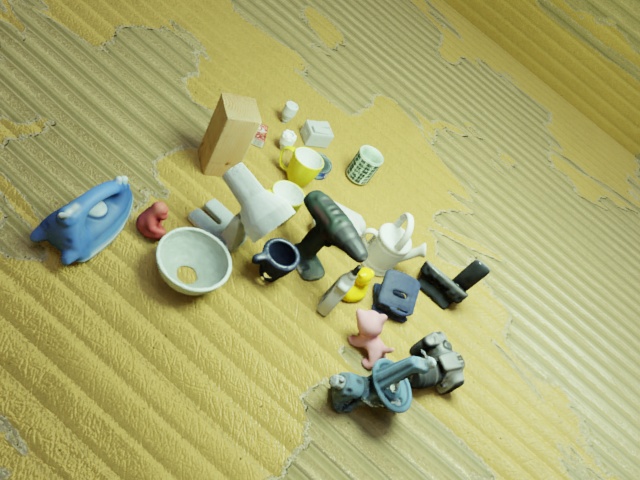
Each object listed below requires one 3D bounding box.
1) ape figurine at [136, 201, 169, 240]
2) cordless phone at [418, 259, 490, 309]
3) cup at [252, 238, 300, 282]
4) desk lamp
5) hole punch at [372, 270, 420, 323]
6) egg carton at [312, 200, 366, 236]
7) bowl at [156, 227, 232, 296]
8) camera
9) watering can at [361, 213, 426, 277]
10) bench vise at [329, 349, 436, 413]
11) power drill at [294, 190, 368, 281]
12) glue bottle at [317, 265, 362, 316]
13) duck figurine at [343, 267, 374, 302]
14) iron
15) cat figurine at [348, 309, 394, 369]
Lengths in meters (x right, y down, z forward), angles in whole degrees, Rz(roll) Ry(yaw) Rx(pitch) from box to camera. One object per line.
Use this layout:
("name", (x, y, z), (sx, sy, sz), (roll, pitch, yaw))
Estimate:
("ape figurine", (-0.363, -0.049, 1.272), (0.076, 0.092, 0.078), (22, 46, -15))
("cordless phone", (0.362, 0.087, 1.549), (0.147, 0.185, 0.094), (38, 44, 1))
("cup", (-0.116, 0.057, 1.338), (0.118, 0.095, 0.091), (-6, 58, -36))
("desk lamp", (-0.179, -0.063, 1.312), (0.203, 0.213, 0.118), (42, 44, 5))
("hole punch", (0.198, 0.144, 1.467), (0.109, 0.091, 0.101), (23, 46, -15))
("egg carton", (0.052, -0.040, 1.542), (0.150, 0.069, 0.107), (27, 45, -11))
("bowl", (-0.281, 0.059, 1.247), (0.168, 0.074, 0.167), (17, 47, -19))
("camera", (0.268, 0.297, 1.378), (0.137, 0.100, 0.143), (-3, 57, -34))
("watering can", (0.198, 0.005, 1.508), (0.173, 0.194, 0.101), (4, 53, -29))
("bench vise", (0.133, 0.306, 1.200), (0.208, 0.219, 0.121), (-5, 58, -35))
("power drill", (0.013, 0.005, 1.380), (0.076, 0.208, 0.229), (-11, 61, -37))
("glue bottle", (0.052, 0.110, 1.344), (0.037, 0.173, 0.078), (35, 44, -2))
("duck figurine", (0.095, 0.104, 1.438), (0.105, 0.086, 0.077), (-23, 69, -42))
("iron", (-0.464, -0.069, 1.189), (0.118, 0.141, 0.259), (37, 44, 0))
("cat figurine", (0.125, 0.220, 1.338), (0.067, 0.117, 0.127), (-19, 66, -41))
